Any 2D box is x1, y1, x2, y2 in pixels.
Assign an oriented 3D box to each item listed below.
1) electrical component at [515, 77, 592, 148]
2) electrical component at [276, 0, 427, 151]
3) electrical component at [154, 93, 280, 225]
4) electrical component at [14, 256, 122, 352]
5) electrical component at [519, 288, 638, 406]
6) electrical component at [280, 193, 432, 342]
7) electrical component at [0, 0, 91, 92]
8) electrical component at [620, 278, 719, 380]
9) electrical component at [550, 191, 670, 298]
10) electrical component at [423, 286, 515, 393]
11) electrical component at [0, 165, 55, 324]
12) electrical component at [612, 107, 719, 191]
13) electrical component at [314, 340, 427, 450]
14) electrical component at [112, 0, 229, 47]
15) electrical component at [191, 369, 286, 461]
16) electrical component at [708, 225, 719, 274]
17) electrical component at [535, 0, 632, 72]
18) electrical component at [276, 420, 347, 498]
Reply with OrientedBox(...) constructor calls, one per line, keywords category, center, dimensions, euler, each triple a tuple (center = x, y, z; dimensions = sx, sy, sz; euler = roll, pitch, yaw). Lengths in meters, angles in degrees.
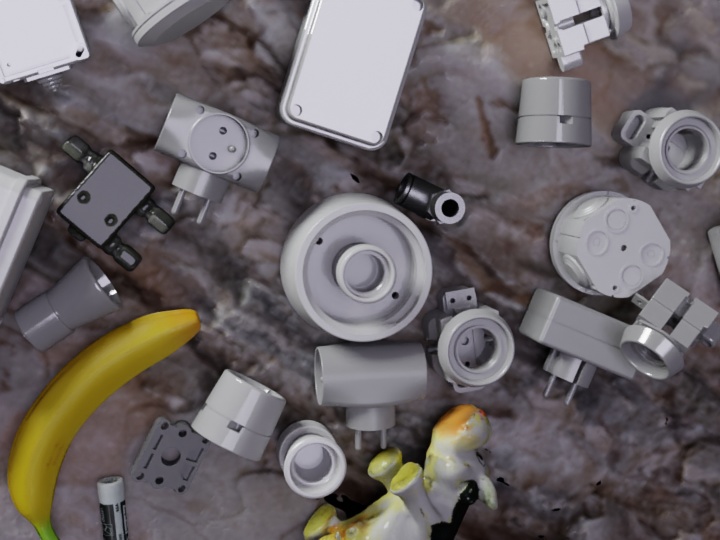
OrientedBox(category="electrical component", center=(0.143, -0.115, 0.788), dimensions=(0.055, 0.055, 0.047), euler=(2, 93, -11))
OrientedBox(category="electrical component", center=(-0.007, -0.147, 0.753), dimensions=(0.078, 0.057, 0.113), euler=(17, 93, -13))
OrientedBox(category="electrical component", center=(-0.106, -0.071, 0.748), dimensions=(0.077, 0.044, 0.079), euler=(22, 92, -13))
OrientedBox(category="electrical component", center=(-0.204, 0.026, 0.743), dimensions=(0.065, 0.044, 0.044), euler=(-34, 102, -1))
OrientedBox(category="electrical component", center=(0.163, 0.065, 0.817), dimensions=(0.083, 0.047, 0.075), euler=(22, 92, -13))
OrientedBox(category="electrical component", center=(0.000, 0.000, 0.770), dimensions=(0.108, 0.060, 0.108), euler=(-1, 97, -11))
OrientedBox(category="electrical component", center=(-0.218, -0.165, 0.710), dimensions=(0.062, 0.061, 0.096), euler=(-19, 108, -9))
OrientedBox(category="electrical component", center=(0.220, 0.045, 0.775), dimensions=(0.066, 0.048, 0.055), euler=(37, 68, 15))
OrientedBox(category="electrical component", center=(0.188, -0.019, 0.810), dimensions=(0.080, 0.051, 0.080), euler=(-1, 97, -11))
OrientedBox(category="electrical component", center=(0.081, 0.054, 0.794), dimensions=(0.058, 0.057, 0.078), euler=(-9, 98, -10))
OrientedBox(category="electrical component", center=(-0.252, -0.014, 0.709), dimensions=(0.057, 0.078, 0.113), euler=(23, 92, -10))
OrientedBox(category="electrical component", center=(0.236, -0.090, 0.808), dimensions=(0.078, 0.057, 0.058), euler=(32, 90, -13))
OrientedBox(category="electrical component", center=(0.008, 0.094, 0.792), dimensions=(0.077, 0.043, 0.079), euler=(-2, 98, -10))
OrientedBox(category="electrical component", center=(-0.125, -0.187, 0.714), dimensions=(0.080, 0.080, 0.051), euler=(-33, 96, -6))
OrientedBox(category="electrical component", center=(-0.085, 0.103, 0.769), dimensions=(0.055, 0.055, 0.047), euler=(28, 87, -13))
OrientedBox(category="electrical component", center=(0.315, -0.009, 0.834), dimensions=(0.062, 0.061, 0.096), euler=(-17, 92, -9))
OrientedBox(category="electrical component", center=(0.165, -0.186, 0.789), dimensions=(0.055, 0.048, 0.066), euler=(-20, 100, -1))
OrientedBox(category="electrical component", center=(-0.036, 0.136, 0.781), dimensions=(0.045, 0.055, 0.045), euler=(-1, 97, -11))
